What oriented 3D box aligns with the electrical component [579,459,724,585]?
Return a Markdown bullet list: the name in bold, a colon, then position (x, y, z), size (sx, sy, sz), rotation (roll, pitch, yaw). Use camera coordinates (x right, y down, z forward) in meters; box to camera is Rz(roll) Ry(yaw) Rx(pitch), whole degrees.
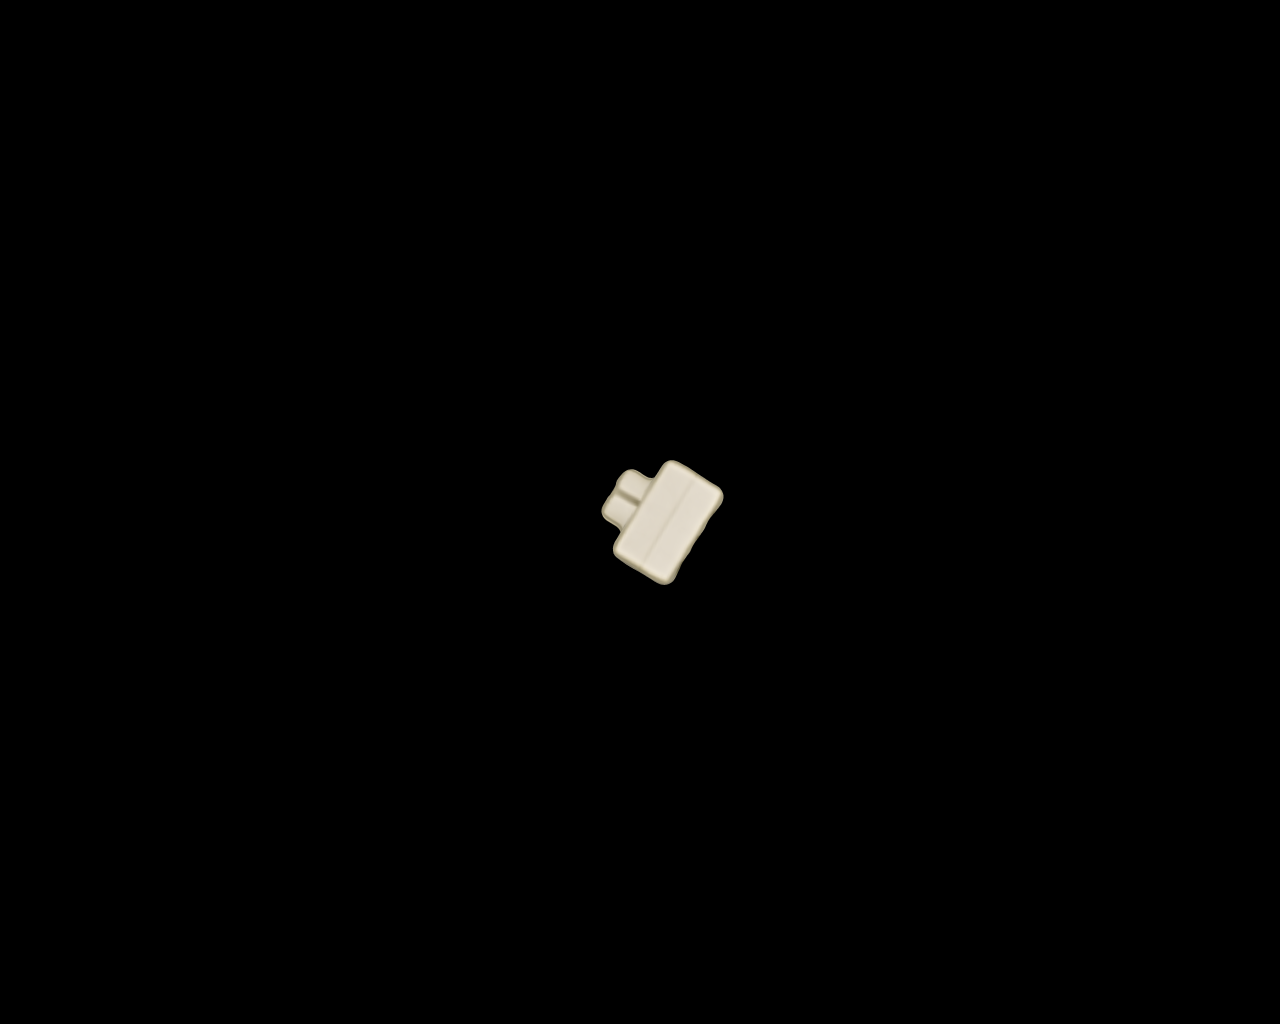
- **electrical component**: position (0.001, -0.003, 0.650), size (0.077, 0.065, 0.047), rotation (32, -4, 2)
